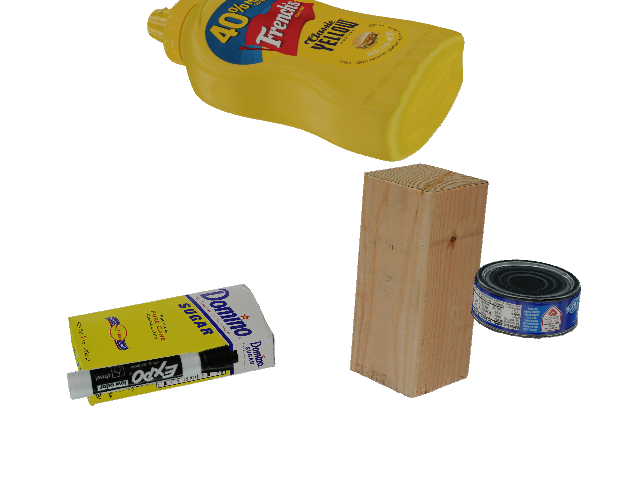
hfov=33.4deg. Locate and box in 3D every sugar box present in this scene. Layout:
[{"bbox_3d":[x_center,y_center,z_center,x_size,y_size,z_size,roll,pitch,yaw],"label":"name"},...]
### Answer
[{"bbox_3d":[-0.139,0.094,0.997,0.176,0.048,0.093,-13,34,-16],"label":"sugar box"}]

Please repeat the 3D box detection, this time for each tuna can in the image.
[{"bbox_3d":[0.165,0.045,0.859,0.086,0.034,0.086,2,21,-1],"label":"tuna can"}]

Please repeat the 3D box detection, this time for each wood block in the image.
[{"bbox_3d":[0.097,0.037,1.058,0.090,0.206,0.090,-12,23,-43],"label":"wood block"}]

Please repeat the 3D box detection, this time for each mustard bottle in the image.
[{"bbox_3d":[-0.020,-0.106,0.623,0.192,0.058,0.096,19,48,24],"label":"mustard bottle"}]

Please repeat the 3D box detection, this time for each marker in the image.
[{"bbox_3d":[-0.118,0.093,0.758,0.121,0.020,0.020,-9,2,-15],"label":"marker"}]
